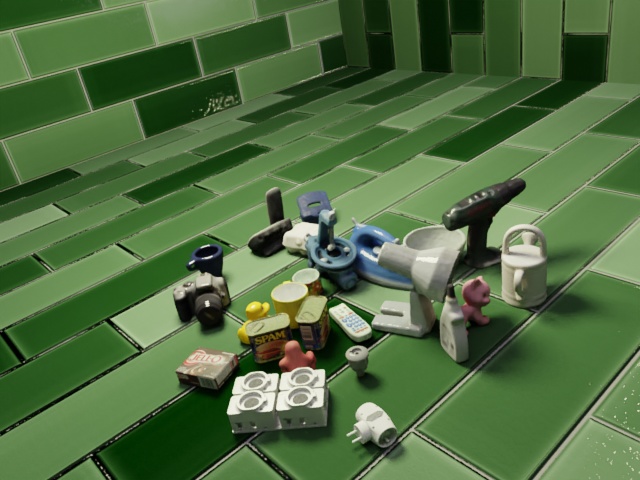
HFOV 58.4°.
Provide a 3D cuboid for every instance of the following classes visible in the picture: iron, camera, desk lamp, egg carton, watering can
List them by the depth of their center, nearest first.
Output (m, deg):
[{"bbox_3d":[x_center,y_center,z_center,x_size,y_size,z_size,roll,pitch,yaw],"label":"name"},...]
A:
[{"bbox_3d":[0.211,0.106,1.273,0.202,0.214,0.118,5,31,26],"label":"desk lamp"},{"bbox_3d":[0.468,0.046,1.318,0.101,0.194,0.173,-6,28,8],"label":"watering can"},{"bbox_3d":[-0.306,0.156,1.474,0.143,0.101,0.136,-14,28,-6],"label":"camera"},{"bbox_3d":[0.170,0.031,1.505,0.119,0.142,0.257,-29,33,-31],"label":"iron"},{"bbox_3d":[-0.034,0.000,1.710,0.149,0.069,0.107,9,33,32],"label":"egg carton"}]

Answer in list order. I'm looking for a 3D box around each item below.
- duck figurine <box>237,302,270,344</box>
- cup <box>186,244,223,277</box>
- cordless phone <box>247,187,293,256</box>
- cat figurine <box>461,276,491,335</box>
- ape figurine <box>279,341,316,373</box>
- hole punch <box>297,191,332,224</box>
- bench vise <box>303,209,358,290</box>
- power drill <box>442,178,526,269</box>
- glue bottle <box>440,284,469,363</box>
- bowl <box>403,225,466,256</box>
[{"bbox_3d":[-0.156,0.192,1.372,0.105,0.086,0.077,-31,34,-34],"label":"duck figurine"},{"bbox_3d":[-0.322,0.078,1.633,0.091,0.095,0.118,16,37,40],"label":"cup"},{"bbox_3d":[-0.160,-0.059,1.739,0.148,0.185,0.093,-32,34,-35],"label":"cordless phone"},{"bbox_3d":[0.333,0.137,1.276,0.128,0.118,0.067,-25,31,-26],"label":"cat figurine"},{"bbox_3d":[-0.050,0.253,1.215,0.077,0.092,0.076,-7,28,6],"label":"ape figurine"},{"bbox_3d":[-0.014,-0.102,1.872,0.109,0.091,0.101,-14,28,-8],"label":"hole punch"},{"bbox_3d":[0.006,0.011,1.513,0.206,0.220,0.122,14,36,38],"label":"bench vise"},{"bbox_3d":[0.428,-0.040,1.479,0.230,0.209,0.075,-17,28,-12],"label":"power drill"},{"bbox_3d":[0.275,0.165,1.182,0.037,0.173,0.078,-16,28,-11],"label":"glue bottle"},{"bbox_3d":[0.308,0.030,1.533,0.167,0.075,0.167,-8,28,4],"label":"bowl"}]
